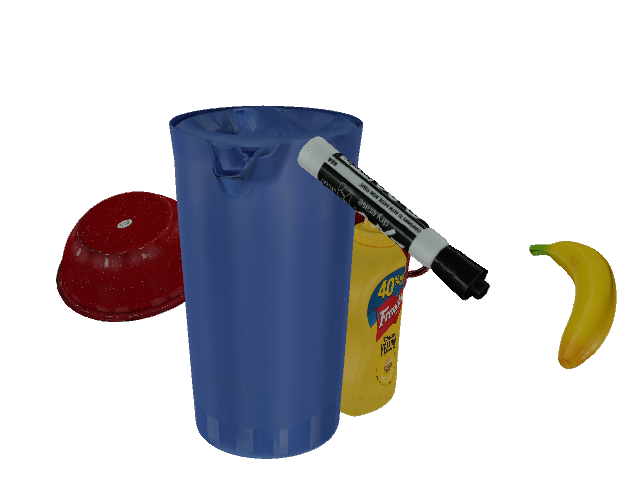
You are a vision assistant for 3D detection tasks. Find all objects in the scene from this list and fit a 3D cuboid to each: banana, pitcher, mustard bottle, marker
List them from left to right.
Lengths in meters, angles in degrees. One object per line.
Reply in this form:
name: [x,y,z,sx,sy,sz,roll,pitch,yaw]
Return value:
pitcher: [-0.035,0.024,0.777,0.149,0.243,0.145,-10,20,-30]
mustard bottle: [0.045,0.060,0.997,0.058,0.192,0.096,13,18,28]
marker: [0.037,-0.011,0.537,0.121,0.020,0.020,40,18,23]
banana: [0.246,0.052,1.008,0.070,0.037,0.197,-28,25,17]

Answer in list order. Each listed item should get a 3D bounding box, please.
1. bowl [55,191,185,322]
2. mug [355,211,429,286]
bowl: [-0.180,0.003,1.015,0.162,0.055,0.162,-6,41,5]
mug: [0.076,0.015,1.246,0.117,0.081,0.093,3,25,-7]
